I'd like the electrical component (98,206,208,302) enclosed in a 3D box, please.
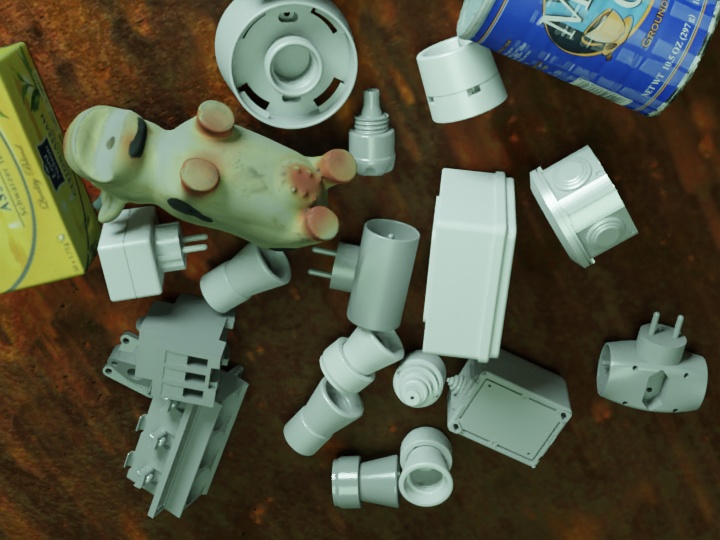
[{"bbox_3d":[-0.155,-0.016,0.823,0.077,0.065,0.047,-9,117,-2],"label":"electrical component"}]

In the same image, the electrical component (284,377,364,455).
[{"bbox_3d":[-0.033,0.124,0.899,0.044,0.044,0.065,36,118,-13],"label":"electrical component"}]

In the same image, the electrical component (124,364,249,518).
[{"bbox_3d":[-0.147,0.135,0.897,0.063,0.079,0.121,29,117,14],"label":"electrical component"}]

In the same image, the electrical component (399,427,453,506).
[{"bbox_3d":[0.056,0.164,0.903,0.045,0.055,0.045,2,116,3],"label":"electrical component"}]

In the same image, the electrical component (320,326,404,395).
[{"bbox_3d":[0.001,0.069,0.865,0.055,0.045,0.045,-40,107,21],"label":"electrical component"}]

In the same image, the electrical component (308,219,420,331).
[{"bbox_3d":[0.000,0.000,0.831,0.079,0.044,0.077,12,113,1],"label":"electrical component"}]

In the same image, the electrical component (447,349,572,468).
[{"bbox_3d":[0.113,0.102,0.865,0.096,0.061,0.061,25,115,-8],"label":"electrical component"}]

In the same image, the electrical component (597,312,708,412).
[{"bbox_3d":[0.235,0.069,0.850,0.077,0.043,0.079,8,117,0],"label":"electrical component"}]

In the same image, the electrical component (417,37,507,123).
[{"bbox_3d":[0.070,-0.136,0.755,0.055,0.055,0.047,-17,111,12],"label":"electrical component"}]

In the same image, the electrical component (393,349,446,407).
[{"bbox_3d":[0.046,0.090,0.858,0.040,0.078,0.040,2,101,9],"label":"electrical component"}]

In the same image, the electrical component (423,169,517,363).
[{"bbox_3d":[0.079,-0.006,0.788,0.056,0.108,0.108,6,117,4],"label":"electrical component"}]

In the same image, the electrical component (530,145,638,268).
[{"bbox_3d":[0.161,-0.046,0.779,0.051,0.080,0.080,-30,111,11],"label":"electrical component"}]

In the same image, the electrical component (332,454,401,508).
[{"bbox_3d":[0.006,0.181,0.921,0.055,0.045,0.045,-2,116,5],"label":"electrical component"}]

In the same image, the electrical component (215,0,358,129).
[{"bbox_3d":[-0.051,-0.151,0.764,0.099,0.064,0.099,-5,117,-9],"label":"electrical component"}]

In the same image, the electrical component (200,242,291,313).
[{"bbox_3d":[-0.092,0.006,0.844,0.065,0.044,0.044,-30,111,22],"label":"electrical component"}]

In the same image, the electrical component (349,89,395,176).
[{"bbox_3d":[0.009,-0.101,0.787,0.035,0.035,0.061,1,114,4],"label":"electrical component"}]
